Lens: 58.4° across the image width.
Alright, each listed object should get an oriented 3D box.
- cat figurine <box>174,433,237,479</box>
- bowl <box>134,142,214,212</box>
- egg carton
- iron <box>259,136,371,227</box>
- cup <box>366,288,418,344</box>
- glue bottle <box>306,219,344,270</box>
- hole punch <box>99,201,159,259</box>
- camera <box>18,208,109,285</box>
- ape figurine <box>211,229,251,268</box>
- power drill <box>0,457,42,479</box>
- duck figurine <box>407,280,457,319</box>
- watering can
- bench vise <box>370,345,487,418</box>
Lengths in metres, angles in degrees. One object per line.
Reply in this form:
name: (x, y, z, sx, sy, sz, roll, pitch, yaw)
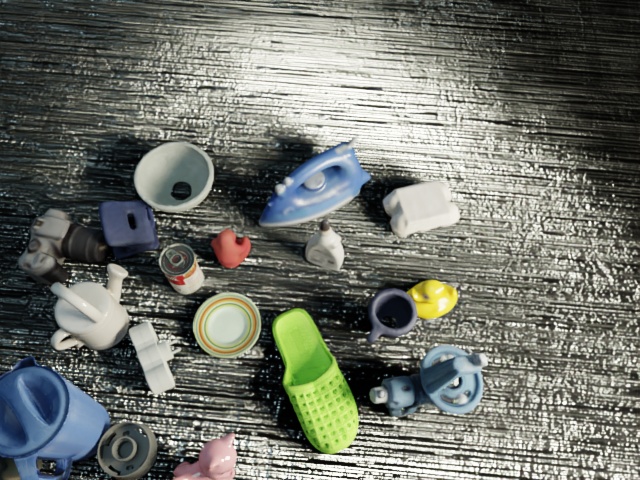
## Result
cat figurine: (-0.190, 0.381, 0.964, 0.128, 0.118, 0.067, -26, 67, -12)
bowl: (-0.305, -0.122, 1.227, 0.167, 0.075, 0.167, 0, 64, -1)
egg carton: (0.213, -0.066, 1.212, 0.150, 0.069, 0.107, -14, 65, -7)
iron: (-0.020, -0.123, 1.195, 0.258, 0.141, 0.118, -31, 69, -15)
cup: (0.126, 0.159, 1.088, 0.091, 0.095, 0.118, 36, 69, 15)
glue bottle: (0.010, 0.004, 1.117, 0.078, 0.173, 0.037, 19, 66, 9)
hole punch: (-0.390, -0.031, 1.173, 0.101, 0.091, 0.108, -17, 66, -9)
camera: (-0.506, 0.013, 1.144, 0.136, 0.101, 0.143, 11, 65, 5)
ape figurine: (-0.184, 0.009, 1.156, 0.077, 0.092, 0.076, 15, 65, 6)
power drill: (-0.534, 0.338, 0.929, 0.076, 0.208, 0.229, -19, 66, -9)
duck figurine: (0.220, 0.106, 1.120, 0.104, 0.086, 0.077, -6, 65, -4)
watering can: (-0.422, 0.120, 1.043, 0.101, 0.194, 0.173, 12, 65, 5)
bench vise: (0.198, 0.252, 0.976, 0.207, 0.220, 0.121, -27, 68, -13)
